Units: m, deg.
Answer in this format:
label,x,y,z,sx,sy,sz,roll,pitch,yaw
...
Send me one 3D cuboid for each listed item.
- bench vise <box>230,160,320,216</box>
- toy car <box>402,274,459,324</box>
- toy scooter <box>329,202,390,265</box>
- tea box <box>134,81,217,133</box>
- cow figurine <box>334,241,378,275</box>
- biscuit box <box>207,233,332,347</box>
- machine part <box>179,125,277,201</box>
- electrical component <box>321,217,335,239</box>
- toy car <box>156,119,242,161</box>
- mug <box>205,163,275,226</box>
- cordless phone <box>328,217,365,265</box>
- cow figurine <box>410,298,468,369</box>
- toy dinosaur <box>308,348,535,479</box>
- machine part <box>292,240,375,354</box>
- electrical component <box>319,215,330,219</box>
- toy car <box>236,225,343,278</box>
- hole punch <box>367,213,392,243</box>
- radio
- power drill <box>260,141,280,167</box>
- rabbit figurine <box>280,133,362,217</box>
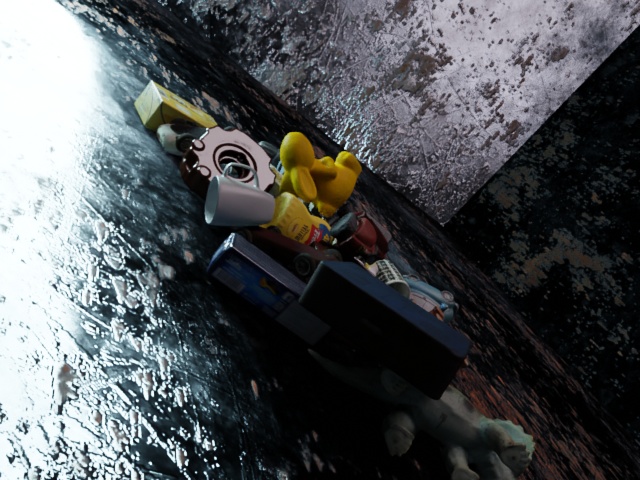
label,x,y,z,sx,sy,sz,roll,pitch,yaw
bench vise,-0.086,-0.123,1.230,0.240,0.128,0.224,12,37,-23
toy car,0.241,0.160,1.275,0.162,0.109,0.103,34,32,3
toy scooter,0.084,0.000,1.047,0.135,0.075,0.184,51,14,-10
tea box,-0.293,-0.249,1.132,0.169,0.068,0.098,28,21,-46
cow figurine,0.048,0.049,1.168,0.167,0.068,0.098,39,22,-6
biscuit box,-0.069,0.074,0.802,0.202,0.059,0.063,38,16,-16
machine part,-0.167,-0.132,1.003,0.179,0.056,0.179,19,52,-27
electrical component,-0.002,-0.003,1.120,0.063,0.094,0.021,33,23,-19
toy car,-0.228,-0.198,1.090,0.201,0.056,0.074,2,39,-37
mug,-0.132,-0.071,0.911,0.107,0.109,0.081,11,-1,-27
cordless phone,0.068,0.014,1.316,0.146,0.089,0.184,47,5,8
cow figurine,0.194,0.189,1.070,0.195,0.127,0.085,55,14,-5
toy dinosaur,0.167,0.257,0.796,0.405,0.131,0.192,39,2,7
machine part,0.052,0.101,0.984,0.201,0.087,0.201,31,18,-31
electrical component,-0.015,-0.065,1.358,0.075,0.048,0.119,40,14,-9
toy car,-0.054,0.021,0.893,0.202,0.053,0.089,22,14,32
hole punch,0.115,0.006,1.454,0.142,0.092,0.116,44,44,-2
radio,0.095,0.116,0.755,0.230,0.073,0.131,34,11,20
power drill,-0.069,-0.165,1.470,0.232,0.086,0.207,35,8,-34
rabbit figurine,-0.023,-0.135,1.090,0.122,0.162,0.173,-4,-42,47
